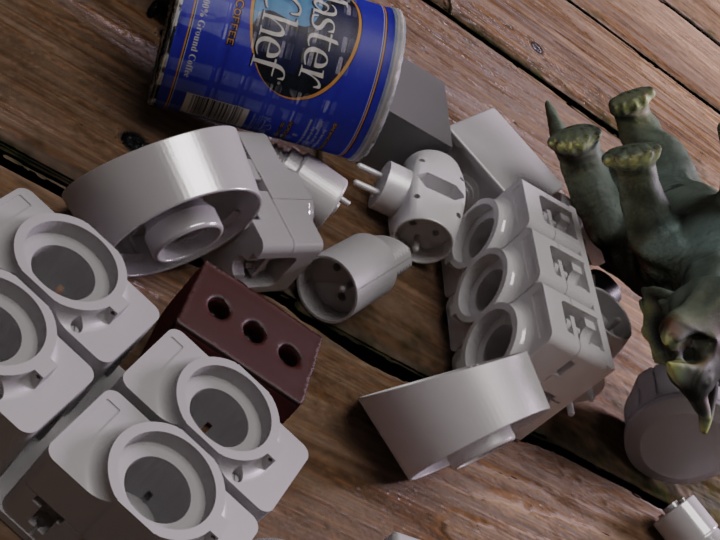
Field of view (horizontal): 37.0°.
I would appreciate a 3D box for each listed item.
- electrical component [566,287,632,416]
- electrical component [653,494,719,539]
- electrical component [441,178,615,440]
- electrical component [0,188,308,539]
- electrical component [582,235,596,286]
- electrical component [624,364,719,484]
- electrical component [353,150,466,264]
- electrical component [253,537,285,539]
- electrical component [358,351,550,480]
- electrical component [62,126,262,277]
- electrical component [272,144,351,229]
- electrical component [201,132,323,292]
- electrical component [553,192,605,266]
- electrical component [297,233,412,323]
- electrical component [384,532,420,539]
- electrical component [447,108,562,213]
[{"bbox_3d":[0.146,0.063,0.734,0.044,0.077,0.079,27,39,-24],"label":"electrical component"},{"bbox_3d":[0.231,0.186,0.728,0.044,0.044,0.065,-11,58,-50],"label":"electrical component"},{"bbox_3d":[0.104,0.022,0.723,0.062,0.089,0.150,26,39,-25],"label":"electrical component"},{"bbox_3d":[-0.122,0.058,0.479,0.186,0.060,0.105,43,34,-2],"label":"electrical component"},{"bbox_3d":[0.152,-0.002,0.826,0.066,0.048,0.055,-19,86,-45],"label":"electrical component"},{"bbox_3d":[0.229,0.110,0.772,0.080,0.080,0.051,35,30,-14],"label":"electrical component"},{"bbox_3d":[0.032,-0.053,0.767,0.079,0.043,0.077,24,43,-13],"label":"electrical component"},{"bbox_3d":[-0.040,0.154,0.471,0.055,0.055,0.047,40,39,-7],"label":"electrical component"},{"bbox_3d":[0.056,0.077,0.614,0.099,0.099,0.064,-9,67,-50],"label":"electrical component"},{"bbox_3d":[-0.104,-0.040,0.571,0.099,0.099,0.064,-10,68,-50],"label":"electrical component"},{"bbox_3d":[-0.044,-0.059,0.698,0.078,0.040,0.040,34,36,-11],"label":"electrical component"},{"bbox_3d":[-0.066,-0.035,0.641,0.056,0.050,0.089,-2,56,-47],"label":"electrical component"},{"bbox_3d":[0.183,-0.037,0.910,0.065,0.044,0.044,28,38,-15],"label":"electrical component"},{"bbox_3d":[0.000,0.000,0.679,0.043,0.043,0.081,50,35,7],"label":"electrical component"},{"bbox_3d":[0.018,0.174,0.498,0.047,0.065,0.076,25,39,-26],"label":"electrical component"},{"bbox_3d":[0.102,-0.075,0.857,0.099,0.048,0.100,50,35,7],"label":"electrical component"}]
